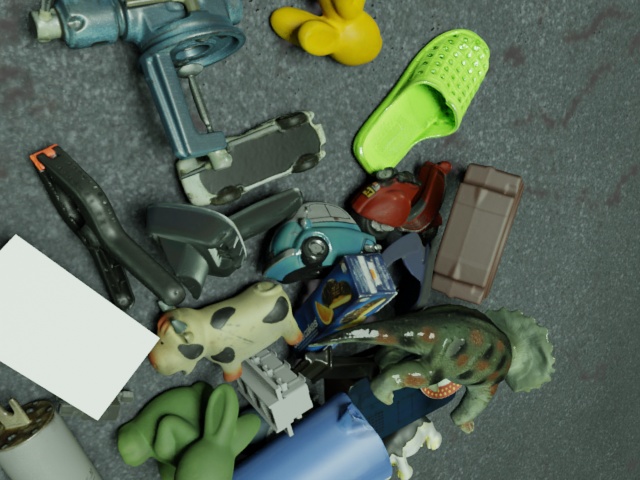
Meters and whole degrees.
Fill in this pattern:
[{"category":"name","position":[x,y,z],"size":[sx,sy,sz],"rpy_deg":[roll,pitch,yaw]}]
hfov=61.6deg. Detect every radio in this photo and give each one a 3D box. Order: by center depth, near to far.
[{"category":"radio","position":[0.120,0.243,0.901],"size":[0.229,0.073,0.131],"rpy_deg":[-17,112,-28]}]

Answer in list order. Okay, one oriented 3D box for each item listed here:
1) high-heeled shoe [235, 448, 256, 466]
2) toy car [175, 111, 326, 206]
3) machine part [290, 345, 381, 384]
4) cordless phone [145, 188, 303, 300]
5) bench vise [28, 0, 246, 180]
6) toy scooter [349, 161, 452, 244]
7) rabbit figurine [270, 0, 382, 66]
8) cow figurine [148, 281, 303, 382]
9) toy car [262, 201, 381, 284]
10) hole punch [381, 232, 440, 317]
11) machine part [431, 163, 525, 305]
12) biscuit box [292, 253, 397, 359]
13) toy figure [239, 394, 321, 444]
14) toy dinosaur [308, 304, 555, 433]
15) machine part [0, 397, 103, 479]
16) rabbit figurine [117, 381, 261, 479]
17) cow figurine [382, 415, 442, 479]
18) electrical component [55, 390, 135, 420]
[{"category":"high-heeled shoe","position":[-0.064,0.335,0.838],"size":[0.249,0.086,0.145],"rpy_deg":[-18,84,-44]},{"category":"toy car","position":[-0.081,-0.104,0.680],"size":[0.202,0.056,0.073],"rpy_deg":[-26,110,-23]},{"category":"machine part","position":[0.029,0.183,0.781],"size":[0.139,0.039,0.084],"rpy_deg":[8,138,-25]},{"category":"cordless phone","position":[-0.098,-0.021,0.629],"size":[0.184,0.089,0.146],"rpy_deg":[-30,163,-11]},{"category":"bench vise","position":[-0.161,-0.182,0.555],"size":[0.223,0.129,0.240],"rpy_deg":[-25,99,-43]},{"category":"toy scooter","position":[0.131,-0.064,0.797],"size":[0.184,0.075,0.135],"rpy_deg":[9,116,-39]},{"category":"rabbit figurine","position":[0.028,-0.286,0.657],"size":[0.162,0.122,0.173],"rpy_deg":[-37,139,-14]},{"category":"cow figurine","position":[-0.128,0.115,0.703],"size":[0.195,0.086,0.127],"rpy_deg":[-25,123,-20]},{"category":"toy car","position":[-0.002,-0.002,0.730],"size":[0.161,0.109,0.103],"rpy_deg":[-4,73,-29]},{"category":"hole punch","position":[0.106,0.051,0.782],"size":[0.092,0.142,0.116],"rpy_deg":[22,54,0]},{"category":"machine part","position":[0.246,-0.009,0.830],"size":[0.201,0.087,0.200],"rpy_deg":[-3,111,-68]},{"category":"biscuit box","position":[0.021,0.095,0.732],"size":[0.059,0.063,0.202],"rpy_deg":[-3,149,-31]},{"category":"toy figure","position":[-0.053,0.276,0.817],"size":[0.154,0.058,0.064],"rpy_deg":[4,133,-34]},{"category":"toy dinosaur","position":[0.186,0.148,0.738],"size":[0.404,0.131,0.192],"rpy_deg":[26,110,-42]},{"category":"machine part","position":[-0.316,0.279,0.644],"size":[0.079,0.079,0.242],"rpy_deg":[-28,117,-21]},{"category":"rabbit figurine","position":[-0.151,0.266,0.683],"size":[0.159,0.170,0.121],"rpy_deg":[-40,122,-14]},{"category":"cow figurine","position":[0.129,0.366,0.946],"size":[0.167,0.068,0.098],"rpy_deg":[-37,115,-20]},{"category":"electrical component","position":[-0.270,0.196,0.653],"size":[0.094,0.063,0.021],"rpy_deg":[15,97,-35]}]
